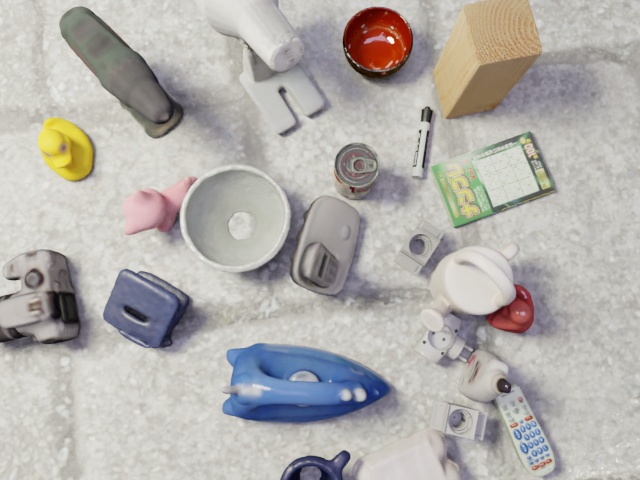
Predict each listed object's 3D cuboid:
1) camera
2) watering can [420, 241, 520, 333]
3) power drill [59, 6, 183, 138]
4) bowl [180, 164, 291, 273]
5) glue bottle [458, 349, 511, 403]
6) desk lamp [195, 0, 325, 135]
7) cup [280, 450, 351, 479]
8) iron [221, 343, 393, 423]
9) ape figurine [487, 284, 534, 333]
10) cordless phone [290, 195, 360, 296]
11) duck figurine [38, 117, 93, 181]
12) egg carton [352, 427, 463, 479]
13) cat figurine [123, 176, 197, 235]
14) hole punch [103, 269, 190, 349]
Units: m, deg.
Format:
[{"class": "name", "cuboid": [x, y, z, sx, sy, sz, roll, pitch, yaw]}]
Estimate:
[{"class": "camera", "cuboid": [-0.452, 0.095, 0.860, 0.137, 0.101, 0.143, -14, 83, -2]}, {"class": "watering can", "cuboid": [0.219, 0.065, 0.821, 0.101, 0.194, 0.173, 28, 83, 4]}, {"class": "power drill", "cuboid": [-0.275, -0.230, 0.848, 0.075, 0.208, 0.229, -44, 85, -5]}, {"class": "bowl", "cuboid": [-0.127, -0.029, 0.891, 0.167, 0.075, 0.167, 0, 83, 0]}, {"class": "glue bottle", "cuboid": [0.241, 0.198, 0.814, 0.037, 0.173, 0.078, 22, 83, 3]}, {"class": "desk lamp", "cuboid": [-0.081, -0.294, 0.854, 0.118, 0.213, 0.203, -34, 84, -4]}, {"class": "cup", "cuboid": [-0.003, 0.343, 0.834, 0.118, 0.095, 0.091, -44, 85, -5]}, {"class": "iron", "cuboid": [-0.016, 0.214, 0.827, 0.258, 0.141, 0.119, 2, 83, 0]}, {"class": "ape figurine", "cuboid": [0.294, 0.108, 0.867, 0.078, 0.092, 0.076, -32, 84, -4]}, {"class": "cordless phone", "cuboid": [0.008, 0.003, 0.832, 0.094, 0.185, 0.148, 13, 83, 2]}, {"class": "duck figurine", "cuboid": [-0.410, -0.150, 0.899, 0.077, 0.086, 0.104, -25, 83, -3]}, {"class": "egg carton", "cuboid": [0.129, 0.349, 0.847, 0.150, 0.069, 0.107, -25, 83, -3]}, {"class": "cat figurine", "cuboid": [-0.243, -0.057, 0.872, 0.128, 0.118, 0.067, -32, 84, -4]}, {"class": "hole punch", "cuboid": [-0.264, 0.106, 0.864, 0.108, 0.091, 0.101, 28, 84, 3]}]
